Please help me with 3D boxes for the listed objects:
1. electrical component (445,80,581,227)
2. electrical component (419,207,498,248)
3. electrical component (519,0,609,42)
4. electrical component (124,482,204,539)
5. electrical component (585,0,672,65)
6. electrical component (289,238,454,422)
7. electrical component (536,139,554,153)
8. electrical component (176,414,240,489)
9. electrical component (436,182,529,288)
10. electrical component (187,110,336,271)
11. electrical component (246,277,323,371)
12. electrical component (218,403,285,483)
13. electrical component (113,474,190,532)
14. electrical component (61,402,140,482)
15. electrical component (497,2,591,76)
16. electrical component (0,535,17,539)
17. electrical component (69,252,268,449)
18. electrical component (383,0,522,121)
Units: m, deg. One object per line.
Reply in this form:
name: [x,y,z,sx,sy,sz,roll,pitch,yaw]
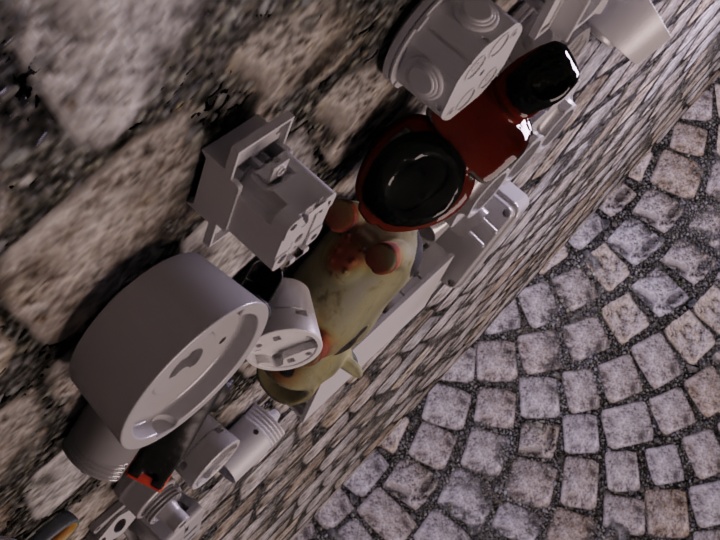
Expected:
electrical component: [0.120,-0.115,0.941,0.150,0.062,0.089,-42,168,-27]
electrical component: [0.093,-0.055,0.998,0.077,0.079,0.043,-45,178,-15]
electrical component: [0.143,-0.215,0.686,0.079,0.063,0.121,-41,167,-31]
electrical component: [-0.187,0.239,1.013,0.056,0.050,0.089,-43,168,-27]
electrical component: [0.208,-0.215,0.859,0.064,0.099,0.099,-46,170,21]
electrical component: [-0.004,0.045,1.020,0.186,0.060,0.105,-41,167,-31]
electrical component: [0.168,-0.143,1.052,0.055,0.055,0.047,-52,172,20]
electrical component: [-0.136,0.146,0.897,0.055,0.047,0.055,-46,169,-12]
electrical component: [0.104,-0.047,1.075,0.113,0.078,0.057,-54,170,27]
electrical component: [-0.049,-0.038,0.559,0.042,0.064,0.081,-41,167,-36]
electrical component: [-0.058,0.038,0.771,0.055,0.047,0.055,-8,145,-5]
electrical component: [-0.112,0.170,1.082,0.081,0.043,0.043,-43,168,-24]
electrical component: [-0.167,0.187,0.879,0.043,0.062,0.043,-46,169,-12]
electrical component: [-0.156,0.100,0.675,0.081,0.043,0.043,-54,167,28]
electrical component: [0.138,-0.174,0.838,0.080,0.051,0.080,-46,169,-12]
electrical component: [-0.236,0.205,0.694,0.078,0.058,0.057,-40,169,-32]
electrical component: [-0.110,0.039,0.593,0.108,0.060,0.108,-44,166,-14]
electrical component: [0.056,-0.136,0.657,0.080,0.051,0.080,-46,169,-12]
